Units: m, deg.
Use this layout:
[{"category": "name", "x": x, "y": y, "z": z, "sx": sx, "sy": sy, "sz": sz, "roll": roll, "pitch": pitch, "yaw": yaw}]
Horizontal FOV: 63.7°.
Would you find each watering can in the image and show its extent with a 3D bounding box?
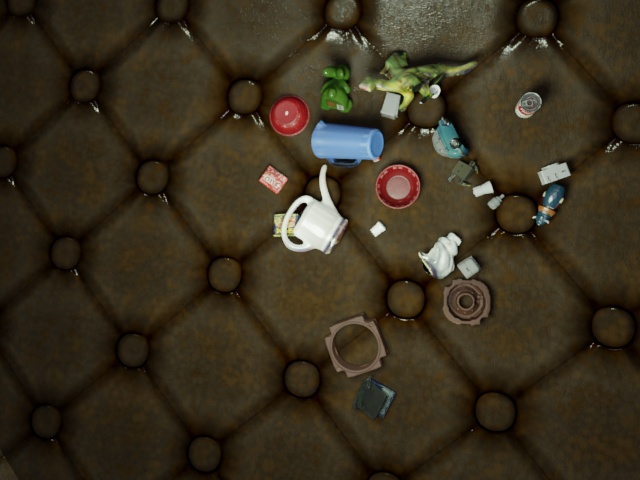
[{"category": "watering can", "x": 0.006, "y": -0.096, "z": 1.905, "sx": 0.224, "sy": 0.103, "sz": 0.351, "roll": 32, "pitch": 77, "yaw": 0}]

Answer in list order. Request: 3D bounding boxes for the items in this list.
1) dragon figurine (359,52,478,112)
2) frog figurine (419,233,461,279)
[{"category": "dragon figurine", "x": 0.331, "y": -0.607, "z": 1.847, "sx": 0.412, "sy": 0.119, "sz": 0.247, "roll": -27, "pitch": 61, "yaw": -11}, {"category": "frog figurine", "x": 0.442, "y": 0.058, "z": 1.822, "sx": 0.159, "sy": 0.125, "sz": 0.135, "roll": -31, "pitch": 117, "yaw": 0}]
